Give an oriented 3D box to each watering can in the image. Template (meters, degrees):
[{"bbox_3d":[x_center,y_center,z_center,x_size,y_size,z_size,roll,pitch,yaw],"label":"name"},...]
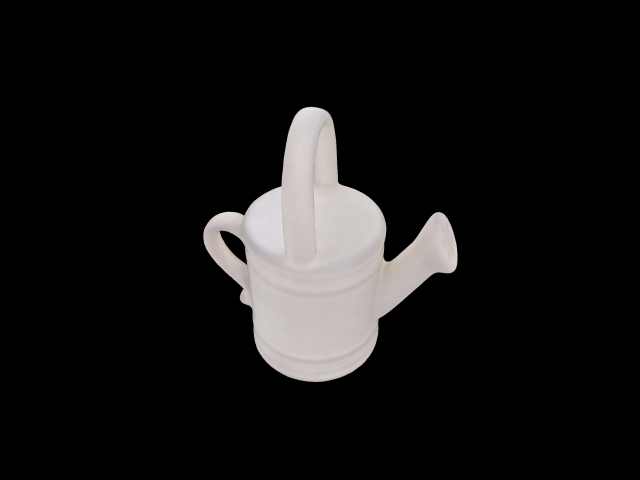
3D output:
[{"bbox_3d":[0.004,0.000,0.402,0.173,0.194,0.100,-6,40,-7],"label":"watering can"}]
